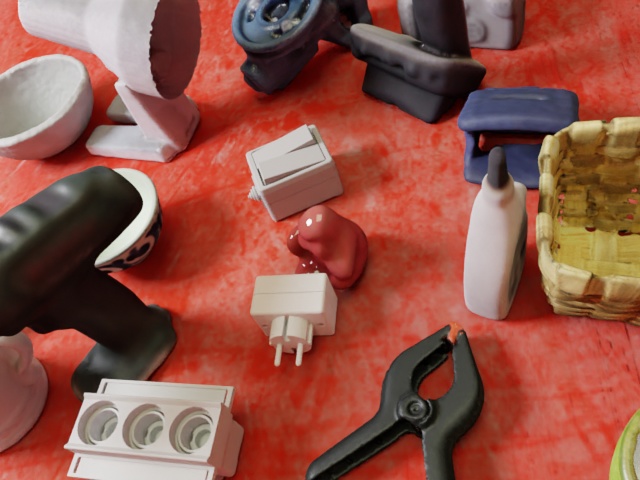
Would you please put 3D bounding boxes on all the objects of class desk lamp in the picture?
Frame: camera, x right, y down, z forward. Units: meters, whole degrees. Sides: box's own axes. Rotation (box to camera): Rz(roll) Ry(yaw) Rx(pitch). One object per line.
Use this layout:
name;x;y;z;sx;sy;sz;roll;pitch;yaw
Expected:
desk lamp;-0.213;-0.189;0.635;0.202;0.214;0.118;6;58;20

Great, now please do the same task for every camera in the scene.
camera;0.176;-0.308;0.676;0.142;0.101;0.137;13;61;24

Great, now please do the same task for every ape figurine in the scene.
ape figurine;0.005;0.002;0.515;0.076;0.092;0.077;-29;53;-5

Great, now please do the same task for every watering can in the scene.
watering can;-0.335;0.109;0.474;0.173;0.194;0.100;-38;54;-11

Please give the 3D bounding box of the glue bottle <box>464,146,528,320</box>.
glue bottle;0.135;-0.009;0.434;0.037;0.173;0.078;16;62;26

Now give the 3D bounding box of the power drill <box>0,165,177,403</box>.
power drill;-0.211;0.062;0.462;0.075;0.209;0.230;20;64;27

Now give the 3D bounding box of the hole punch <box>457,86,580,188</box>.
hole punch;0.186;-0.113;0.543;0.108;0.091;0.101;5;58;20

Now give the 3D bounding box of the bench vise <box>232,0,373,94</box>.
bench vise;-0.034;-0.305;0.660;0.121;0.220;0.208;25;66;29

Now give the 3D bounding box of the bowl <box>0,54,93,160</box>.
bowl;-0.362;-0.160;0.745;0.167;0.075;0.167;-8;54;11

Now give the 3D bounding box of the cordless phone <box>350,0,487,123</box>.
cordless phone;0.093;-0.228;0.591;0.147;0.185;0.094;30;69;31
